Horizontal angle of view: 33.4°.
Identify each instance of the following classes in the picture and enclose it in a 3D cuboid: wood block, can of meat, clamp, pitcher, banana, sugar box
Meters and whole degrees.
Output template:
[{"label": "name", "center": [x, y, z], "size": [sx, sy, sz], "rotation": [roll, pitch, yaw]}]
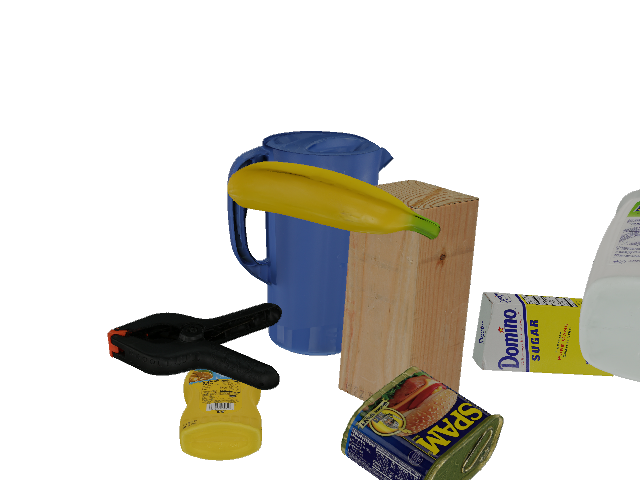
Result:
[{"label": "wood block", "center": [0.085, 0.054, 1.041], "size": [0.090, 0.206, 0.090], "rotation": [-11, 22, -43]}, {"label": "can of meat", "center": [0.078, 0.152, 0.831], "size": [0.084, 0.057, 0.101], "rotation": [31, 39, 30]}, {"label": "clamp", "center": [-0.115, 0.094, 1.031], "size": [0.171, 0.039, 0.120], "rotation": [7, 26, 5]}, {"label": "pitcher", "center": [-0.013, 0.002, 1.203], "size": [0.149, 0.243, 0.144], "rotation": [10, 18, 23]}, {"label": "banana", "center": [-0.011, -0.029, 0.773], "size": [0.198, 0.037, 0.069], "rotation": [16, -19, 40]}, {"label": "sugar box", "center": [0.285, 0.118, 1.333], "size": [0.176, 0.093, 0.048], "rotation": [2, 18, -10]}]

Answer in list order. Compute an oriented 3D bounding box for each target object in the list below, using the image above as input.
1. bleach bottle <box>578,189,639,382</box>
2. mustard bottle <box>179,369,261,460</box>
[{"label": "bleach bottle", "center": [0.236, 0.012, 0.700], "size": [0.103, 0.068, 0.250], "rotation": [9, 22, 20]}, {"label": "mustard bottle", "center": [-0.122, 0.191, 1.318], "size": [0.096, 0.058, 0.191], "rotation": [-3, 27, -3]}]
